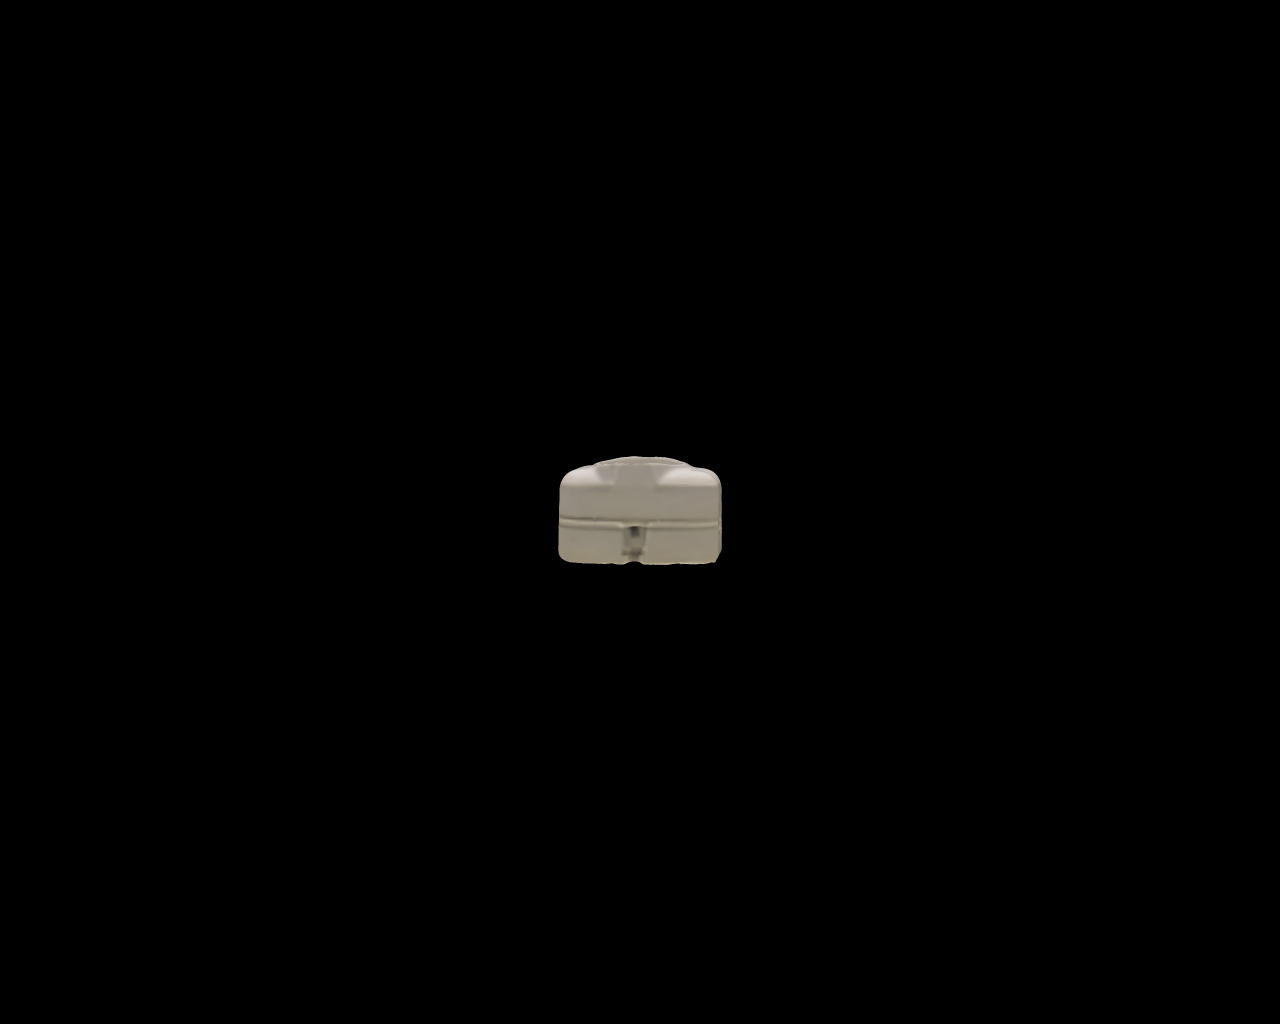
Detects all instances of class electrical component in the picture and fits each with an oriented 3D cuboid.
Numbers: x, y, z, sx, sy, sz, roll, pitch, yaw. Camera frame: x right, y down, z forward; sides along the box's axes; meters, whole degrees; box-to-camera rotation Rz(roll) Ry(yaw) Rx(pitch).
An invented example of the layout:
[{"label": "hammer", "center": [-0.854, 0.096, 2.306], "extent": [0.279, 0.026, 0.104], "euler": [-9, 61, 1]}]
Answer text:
[{"label": "electrical component", "center": [0.001, -0.003, 0.650], "extent": [0.095, 0.059, 0.054], "euler": [1, 8, 9]}]
